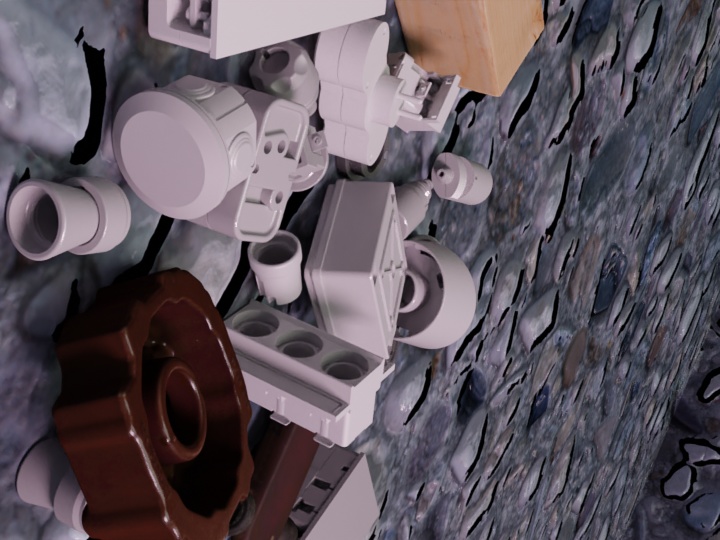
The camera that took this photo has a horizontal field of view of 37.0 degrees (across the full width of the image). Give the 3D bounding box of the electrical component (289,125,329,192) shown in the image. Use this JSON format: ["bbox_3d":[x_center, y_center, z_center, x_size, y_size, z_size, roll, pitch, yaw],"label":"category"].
[{"bbox_3d":[-0.051,-0.082,0.769,0.055,0.066,0.048,7,67,-71],"label":"electrical component"}]

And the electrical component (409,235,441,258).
[{"bbox_3d":[0.071,-0.009,1.061,0.065,0.044,0.044,14,95,-68],"label":"electrical component"}]

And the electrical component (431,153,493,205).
[{"bbox_3d":[0.095,-0.089,1.047,0.081,0.043,0.043,5,103,-63],"label":"electrical component"}]

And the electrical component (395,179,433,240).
[{"bbox_3d":[0.042,-0.058,0.973,0.078,0.040,0.040,-46,144,-40],"label":"electrical component"}]

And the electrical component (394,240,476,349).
[{"bbox_3d":[0.051,0.021,0.982,0.064,0.099,0.099,10,99,-57],"label":"electrical component"}]

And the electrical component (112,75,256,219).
[{"bbox_3d":[-0.104,-0.075,0.647,0.051,0.080,0.080,-44,144,-50],"label":"electrical component"}]

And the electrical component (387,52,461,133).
[{"bbox_3d":[0.038,-0.144,0.872,0.064,0.081,0.042,29,79,-34],"label":"electrical component"}]

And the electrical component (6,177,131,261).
[{"bbox_3d":[-0.163,-0.030,0.605,0.055,0.045,0.045,-12,118,-60],"label":"electrical component"}]

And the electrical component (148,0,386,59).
[{"bbox_3d":[-0.052,-0.206,0.674,0.186,0.060,0.105,-31,134,-51],"label":"electrical component"}]

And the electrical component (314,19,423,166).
[{"bbox_3d":[0.012,-0.128,0.802,0.138,0.074,0.052,86,26,-59],"label":"electrical component"}]

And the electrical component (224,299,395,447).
[{"bbox_3d":[-0.047,0.078,0.809,0.079,0.121,0.063,-37,141,-47],"label":"electrical component"}]

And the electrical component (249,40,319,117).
[{"bbox_3d":[-0.049,-0.129,0.753,0.043,0.043,0.062,-63,154,-14],"label":"electrical component"}]

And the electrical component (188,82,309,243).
[{"bbox_3d":[-0.081,-0.072,0.713,0.054,0.059,0.095,4,105,-62],"label":"electrical component"}]

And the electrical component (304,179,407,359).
[{"bbox_3d":[0.000,0.000,0.880,0.108,0.056,0.108,78,19,-47],"label":"electrical component"}]

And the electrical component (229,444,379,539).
[{"bbox_3d":[-0.062,0.253,0.967,0.186,0.060,0.105,-51,148,-32],"label":"electrical component"}]

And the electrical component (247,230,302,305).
[{"bbox_3d":[-0.063,-0.001,0.818,0.040,0.040,0.046,-51,152,-33],"label":"electrical component"}]

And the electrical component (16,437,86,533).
[{"bbox_3d":[-0.180,0.135,0.674,0.045,0.055,0.045,-41,141,-44],"label":"electrical component"}]
